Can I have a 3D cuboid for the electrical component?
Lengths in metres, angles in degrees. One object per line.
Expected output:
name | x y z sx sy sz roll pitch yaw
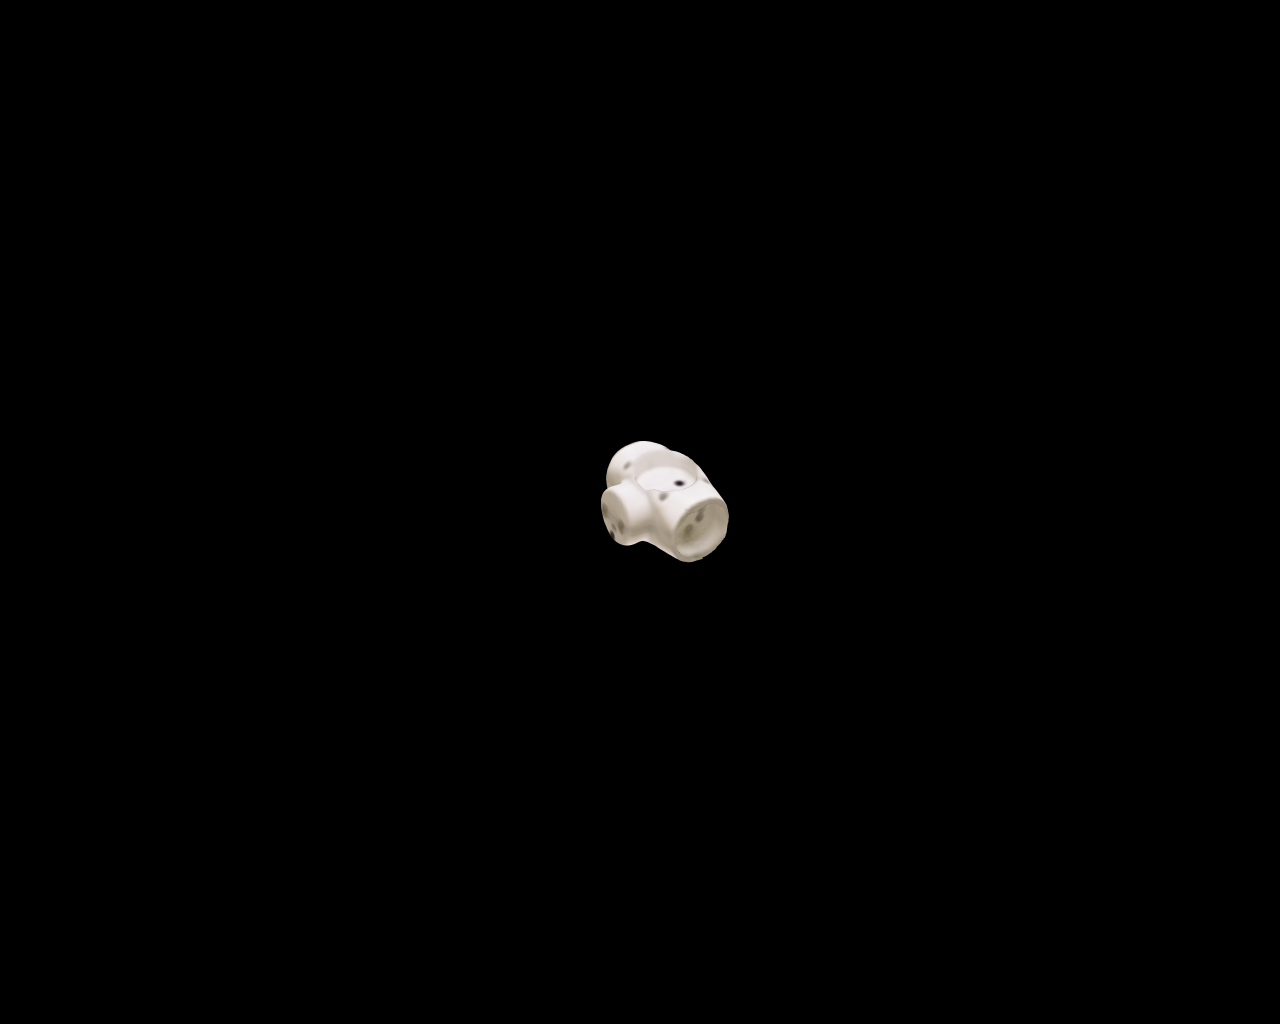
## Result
electrical component | 0.001 -0.003 0.650 0.079 0.044 0.077 -20 41 -25
